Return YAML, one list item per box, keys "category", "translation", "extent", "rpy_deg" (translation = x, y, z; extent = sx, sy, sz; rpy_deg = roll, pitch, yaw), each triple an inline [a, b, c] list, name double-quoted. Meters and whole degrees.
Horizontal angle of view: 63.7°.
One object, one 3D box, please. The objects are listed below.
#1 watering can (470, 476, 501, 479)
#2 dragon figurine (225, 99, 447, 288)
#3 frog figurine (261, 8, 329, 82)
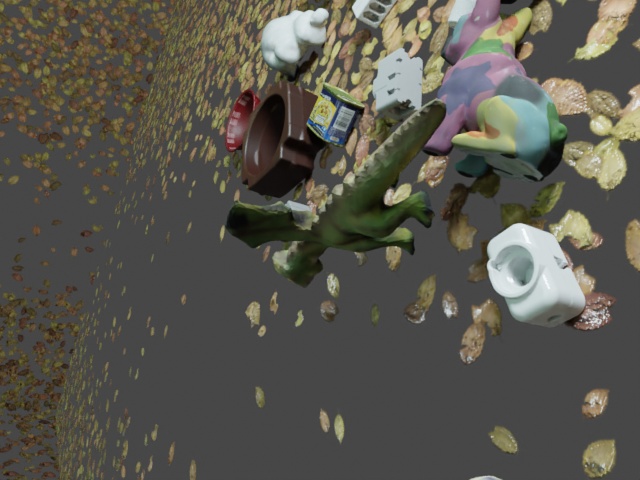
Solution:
- category: "watering can"
  translation: [0.160, 0.358, 0.414]
  extent: [0.222, 0.103, 0.353]
  rpy_deg: [-65, 33, 15]
- category: "dragon figurine"
  translation: [0.002, -0.033, 0.654]
  extent: [0.402, 0.243, 0.124]
  rpy_deg: [93, 162, -64]
- category: "frog figurine"
  translation: [-0.056, -0.431, 1.090]
  extent: [0.140, 0.122, 0.158]
  rpy_deg: [-65, 15, -22]
